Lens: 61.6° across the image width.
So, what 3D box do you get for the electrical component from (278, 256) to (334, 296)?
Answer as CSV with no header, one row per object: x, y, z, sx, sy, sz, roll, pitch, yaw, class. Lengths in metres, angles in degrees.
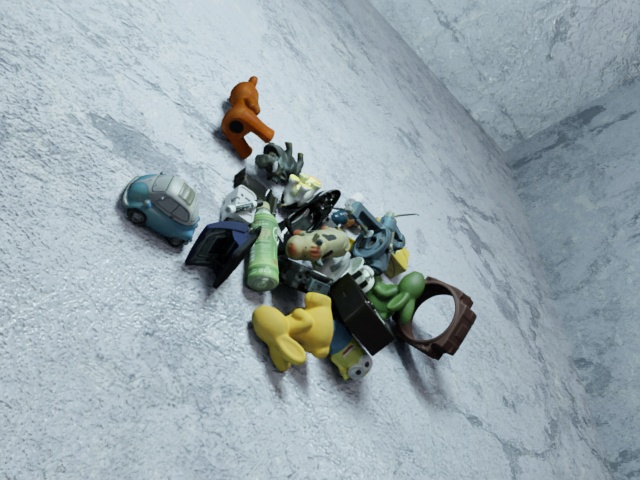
-0.039,0.088,1.227,0.114,0.134,0.058,23,89,-39,electrical component

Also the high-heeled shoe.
-0.030,-0.047,1.333,0.086,0.145,0.249,53,30,-14,high-heeled shoe

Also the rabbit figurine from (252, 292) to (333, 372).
-0.067,0.194,1.142,0.173,0.122,0.162,16,60,-30,rabbit figurine

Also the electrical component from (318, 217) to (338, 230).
-0.003,-0.004,1.404,0.047,0.075,0.119,48,29,-16,electrical component

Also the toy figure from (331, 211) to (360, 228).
0.090,-0.068,1.607,0.064,0.057,0.154,37,21,32,toy figure

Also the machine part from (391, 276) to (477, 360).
0.316,0.216,1.510,0.087,0.201,0.202,39,-9,-40,machine part

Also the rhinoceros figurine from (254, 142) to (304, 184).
-0.108,-0.200,1.407,0.190,0.073,0.112,13,86,-67,rhinoceros figurine

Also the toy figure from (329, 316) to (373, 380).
0.054,0.248,1.266,0.180,0.082,0.089,49,13,-5,toy figure

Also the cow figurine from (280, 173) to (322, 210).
-0.049,-0.124,1.435,0.068,0.098,0.167,36,19,10,cow figurine

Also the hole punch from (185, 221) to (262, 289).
-0.195,0.019,1.077,0.092,0.142,0.116,36,26,4,hole punch

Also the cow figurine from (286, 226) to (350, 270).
-0.004,0.016,1.259,0.195,0.127,0.085,-7,103,-48,cow figurine

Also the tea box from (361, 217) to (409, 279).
0.200,0.024,1.668,0.169,0.068,0.098,47,33,-20,tea box

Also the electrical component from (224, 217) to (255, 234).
-0.190,-0.003,1.155,0.102,0.078,0.045,27,20,-48,electrical component

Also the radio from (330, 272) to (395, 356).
0.098,0.175,1.304,0.131,0.073,0.230,51,4,-16,radio

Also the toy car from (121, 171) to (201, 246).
-0.290,-0.068,1.035,0.161,0.103,0.109,40,37,-24,toy car

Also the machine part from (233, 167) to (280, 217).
-0.154,-0.115,1.324,0.138,0.039,0.084,43,40,-27,machine part

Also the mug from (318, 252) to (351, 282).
0.028,0.073,1.361,0.080,0.110,0.107,54,44,-15,mug

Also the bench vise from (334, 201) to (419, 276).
0.150,-0.030,1.502,0.240,0.129,0.223,46,60,-32,bench vise

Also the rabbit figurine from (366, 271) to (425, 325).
0.210,0.148,1.480,0.121,0.170,0.159,41,35,-25,rabbit figurine

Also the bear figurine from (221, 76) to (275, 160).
-0.186,-0.322,1.382,0.131,0.120,0.196,45,29,-27,bear figurine
